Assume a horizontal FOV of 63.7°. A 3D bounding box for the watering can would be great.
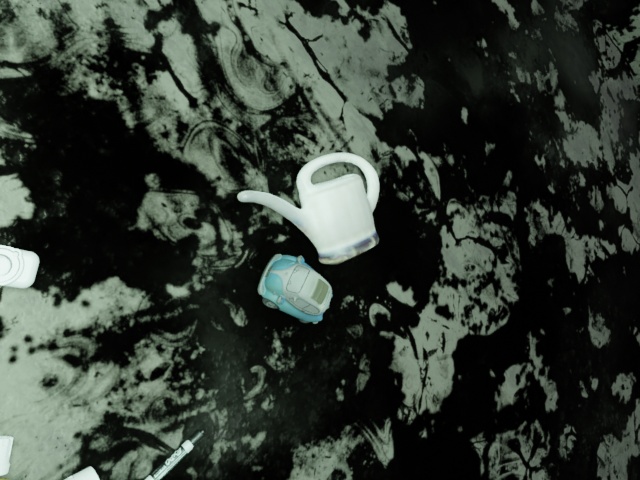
[{"bbox_3d":[0.003,-0.053,1.049,0.351,0.223,0.103,-23,9,-36],"label":"watering can"}]
